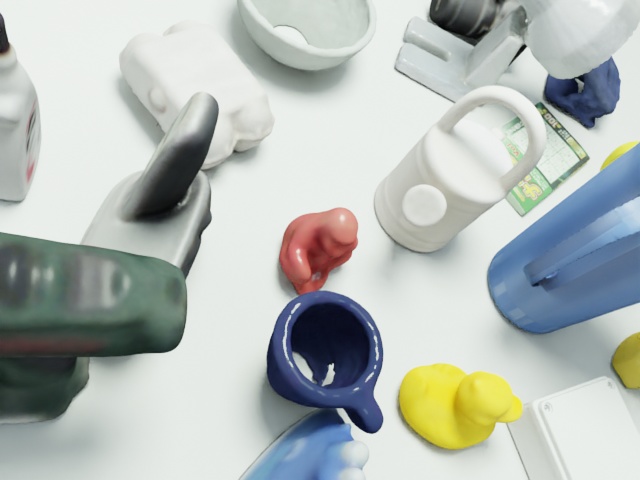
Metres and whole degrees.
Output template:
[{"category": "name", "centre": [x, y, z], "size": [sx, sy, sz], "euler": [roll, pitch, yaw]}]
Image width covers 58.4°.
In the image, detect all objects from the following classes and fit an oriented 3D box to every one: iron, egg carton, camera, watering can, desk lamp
[{"category": "iron", "centre": [-0.015, 0.214, 0.378], "size": [0.119, 0.141, 0.258], "euler": [29, 56, -7]}, {"category": "egg carton", "centre": [-0.120, -0.143, 0.559], "size": [0.107, 0.069, 0.150], "euler": [-34, 82, -33]}, {"category": "camera", "centre": [0.227, -0.333, 0.792], "size": [0.137, 0.100, 0.143], "euler": [9, 62, -20]}, {"category": "watering can", "centre": [0.136, -0.066, 0.558], "size": [0.101, 0.193, 0.173], "euler": [28, 57, -8]}, {"category": "desk lamp", "centre": [0.231, -0.257, 0.687], "size": [0.203, 0.213, 0.118], "euler": [24, 57, -11]}]

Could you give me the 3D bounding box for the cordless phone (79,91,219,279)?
[{"category": "cordless phone", "centre": [-0.127, -0.016, 0.420], "size": [0.094, 0.184, 0.147], "euler": [20, 58, -13]}]

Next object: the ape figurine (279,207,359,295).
[{"category": "ape figurine", "centre": [0.005, 0.002, 0.526], "size": [0.078, 0.092, 0.076], "euler": [-6, 67, -26]}]

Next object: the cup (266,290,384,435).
[{"category": "cup", "centre": [0.001, 0.109, 0.467], "size": [0.092, 0.094, 0.117], "euler": [-27, 78, -32]}]

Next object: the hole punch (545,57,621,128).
[{"category": "hole punch", "centre": [0.393, -0.236, 0.822], "size": [0.101, 0.091, 0.109], "euler": [30, 56, -7]}]

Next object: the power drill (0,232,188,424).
[{"category": "power drill", "centre": [-0.202, 0.055, 0.336], "size": [0.230, 0.208, 0.075], "euler": [1, 64, -24]}]

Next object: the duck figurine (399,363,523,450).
[{"category": "duck figurine", "centre": [0.130, 0.142, 0.513], "size": [0.105, 0.086, 0.077], "euler": [22, 58, -13]}]

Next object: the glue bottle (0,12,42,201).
[{"category": "glue bottle", "centre": [-0.233, -0.101, 0.424], "size": [0.037, 0.173, 0.078], "euler": [6, 62, -21]}]

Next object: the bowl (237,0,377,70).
[{"category": "bowl", "centre": [-0.023, -0.253, 0.655], "size": [0.168, 0.074, 0.167], "euler": [10, 61, -19]}]
